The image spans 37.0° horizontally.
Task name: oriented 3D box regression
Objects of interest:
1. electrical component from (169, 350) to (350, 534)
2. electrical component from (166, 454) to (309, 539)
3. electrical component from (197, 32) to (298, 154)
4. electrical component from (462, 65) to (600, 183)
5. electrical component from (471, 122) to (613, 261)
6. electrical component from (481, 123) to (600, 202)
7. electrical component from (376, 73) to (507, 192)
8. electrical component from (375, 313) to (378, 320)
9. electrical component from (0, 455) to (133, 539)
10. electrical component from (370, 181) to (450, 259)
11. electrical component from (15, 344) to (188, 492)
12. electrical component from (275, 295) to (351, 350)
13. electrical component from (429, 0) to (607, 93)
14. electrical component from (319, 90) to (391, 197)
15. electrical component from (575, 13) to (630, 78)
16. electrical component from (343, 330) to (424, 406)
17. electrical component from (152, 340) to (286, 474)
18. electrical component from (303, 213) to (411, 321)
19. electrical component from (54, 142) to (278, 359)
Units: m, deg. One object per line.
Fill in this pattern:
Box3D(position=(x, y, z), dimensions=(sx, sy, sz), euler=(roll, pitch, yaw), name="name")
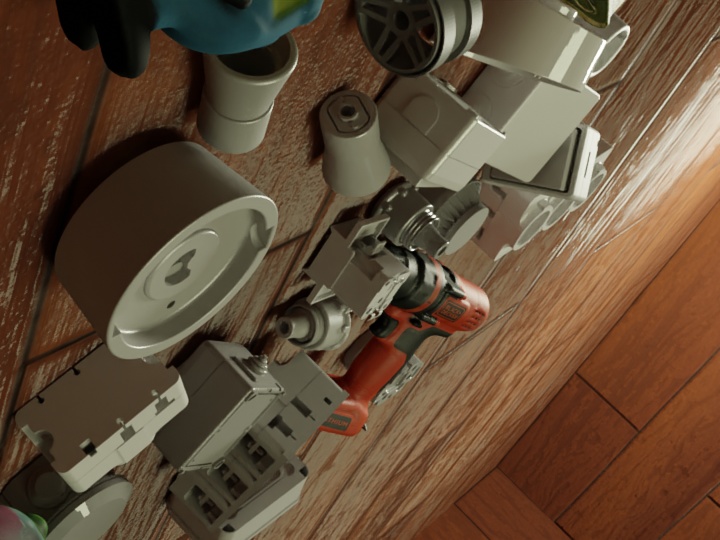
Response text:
Box3D(position=(-0.088, 0.138, 0.878), dimensions=(0.089, 0.062, 0.150), euler=(-42, 175, -46), name="electrical component")
Box3D(position=(-0.113, 0.204, 0.992), dimensions=(0.113, 0.078, 0.057), euler=(-31, 155, -41), name="electrical component")
Box3D(position=(-0.057, -0.086, 0.514), dimensions=(0.044, 0.044, 0.065), euler=(-36, 166, -30), name="electrical component")
Box3D(position=(0.123, -0.123, 0.819), dimensions=(0.099, 0.048, 0.100), euler=(-51, 149, 16), name="electrical component")
Box3D(position=(0.175, -0.079, 1.053), dimensions=(0.150, 0.062, 0.089), euler=(-32, 158, -40), name="electrical component")
Box3D(position=(0.143, -0.096, 0.896), dimensions=(0.061, 0.096, 0.061), euler=(-1, 103, -67), name="electrical component")
Box3D(position=(0.051, -0.091, 0.725), dimensions=(0.061, 0.062, 0.096), euler=(-50, 163, 13), name="electrical component")
Box3D(position=(0.035, 0.046, 1.042), dimensions=(0.048, 0.048, 0.062), euler=(-24, 160, -51), name="electrical component")
Box3D(position=(-0.197, 0.156, 0.722), dimensions=(0.080, 0.051, 0.080), euler=(-41, 163, -16), name="electrical component")
Box3D(position=(0.042, -0.035, 0.834), dimensions=(0.048, 0.062, 0.048), euler=(-41, 163, -16), name="electrical component")
Box3D(position=(-0.156, 0.087, 0.661), dimensions=(0.089, 0.050, 0.055), euler=(-40, 162, -18), name="electrical component")
Box3D(position=(-0.041, 0.043, 0.850), dimensions=(0.062, 0.048, 0.048), euler=(-6, 137, -55), name="electrical component")
Box3D(position=(0.101, -0.144, 0.670), dimensions=(0.064, 0.099, 0.099), euler=(-59, 160, 18), name="electrical component")
Box3D(position=(-0.005, -0.079, 0.658), dimensions=(0.044, 0.044, 0.065), euler=(-42, 158, -15), name="electrical component")
Box3D(position=(0.176, -0.183, 0.839), dimensions=(0.055, 0.047, 0.055), euler=(-41, 163, -16), name="electrical component")
Box3D(position=(0.020, 0.096, 1.096), dimensions=(0.078, 0.057, 0.058), euler=(-26, 154, -50), name="electrical component")
Box3D(position=(-0.105, 0.090, 0.772), dimensions=(0.096, 0.061, 0.062), euler=(-48, 162, 8), name="electrical component")
Box3D(position=(0.000, 0.000, 0.813), dimensions=(0.042, 0.064, 0.081), euler=(-22, 151, -56), name="electrical component")
Box3D(position=(-0.101, -0.015, 0.537), dimensions=(0.108, 0.060, 0.108), euler=(-41, 163, -16), name="electrical component")
